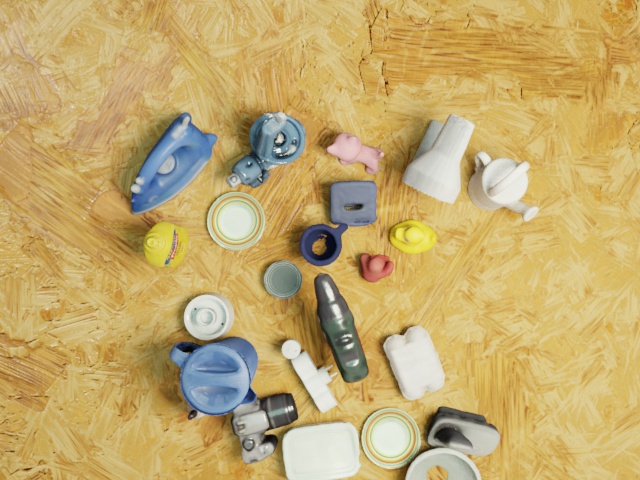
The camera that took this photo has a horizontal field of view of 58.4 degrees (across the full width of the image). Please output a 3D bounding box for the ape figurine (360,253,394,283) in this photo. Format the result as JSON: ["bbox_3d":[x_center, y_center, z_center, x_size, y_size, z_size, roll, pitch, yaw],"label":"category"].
[{"bbox_3d":[0.123,0.057,1.262,0.078,0.092,0.076,38,87,2],"label":"ape figurine"}]

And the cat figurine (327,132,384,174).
[{"bbox_3d":[0.081,-0.198,1.263,0.128,0.117,0.067,15,87,1],"label":"cat figurine"}]

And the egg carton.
[{"bbox_3d":[0.209,0.270,1.263,0.107,0.069,0.150,-23,87,-2],"label":"egg carton"}]

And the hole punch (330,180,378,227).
[{"bbox_3d":[0.076,-0.080,1.270,0.108,0.091,0.101,-3,87,0],"label":"hole punch"}]

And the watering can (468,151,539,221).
[{"bbox_3d":[0.396,-0.119,1.223,0.173,0.194,0.101,31,87,2],"label":"watering can"}]

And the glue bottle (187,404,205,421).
[{"bbox_3d":[-0.251,0.351,1.203,0.078,0.173,0.037,-31,87,-2],"label":"glue bottle"}]

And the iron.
[{"bbox_3d":[-0.343,-0.162,1.246,0.118,0.141,0.258,38,87,2],"label":"iron"}]

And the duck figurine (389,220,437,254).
[{"bbox_3d":[0.210,-0.008,1.269,0.104,0.086,0.077,7,87,0],"label":"duck figurine"}]

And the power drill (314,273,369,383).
[{"bbox_3d":[0.037,0.177,1.197,0.075,0.208,0.230,-21,87,-1],"label":"power drill"}]

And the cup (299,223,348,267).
[{"bbox_3d":[0.012,0.005,1.263,0.118,0.095,0.092,-39,88,-2],"label":"cup"}]

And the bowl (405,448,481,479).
[{"bbox_3d":[0.262,0.529,1.246,0.167,0.074,0.167,0,87,0],"label":"bowl"}]

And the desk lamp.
[{"bbox_3d":[0.254,-0.173,1.215,0.118,0.213,0.203,24,87,1],"label":"desk lamp"}]

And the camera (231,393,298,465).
[{"bbox_3d":[-0.115,0.396,1.238,0.137,0.101,0.143,-16,87,-1],"label":"camera"}]

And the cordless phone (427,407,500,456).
[{"bbox_3d":[0.310,0.421,1.197,0.147,0.185,0.094,9,87,0],"label":"cordless phone"}]

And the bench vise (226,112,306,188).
[{"bbox_3d":[-0.108,-0.187,1.210,0.121,0.219,0.207,29,87,2],"label":"bench vise"}]
